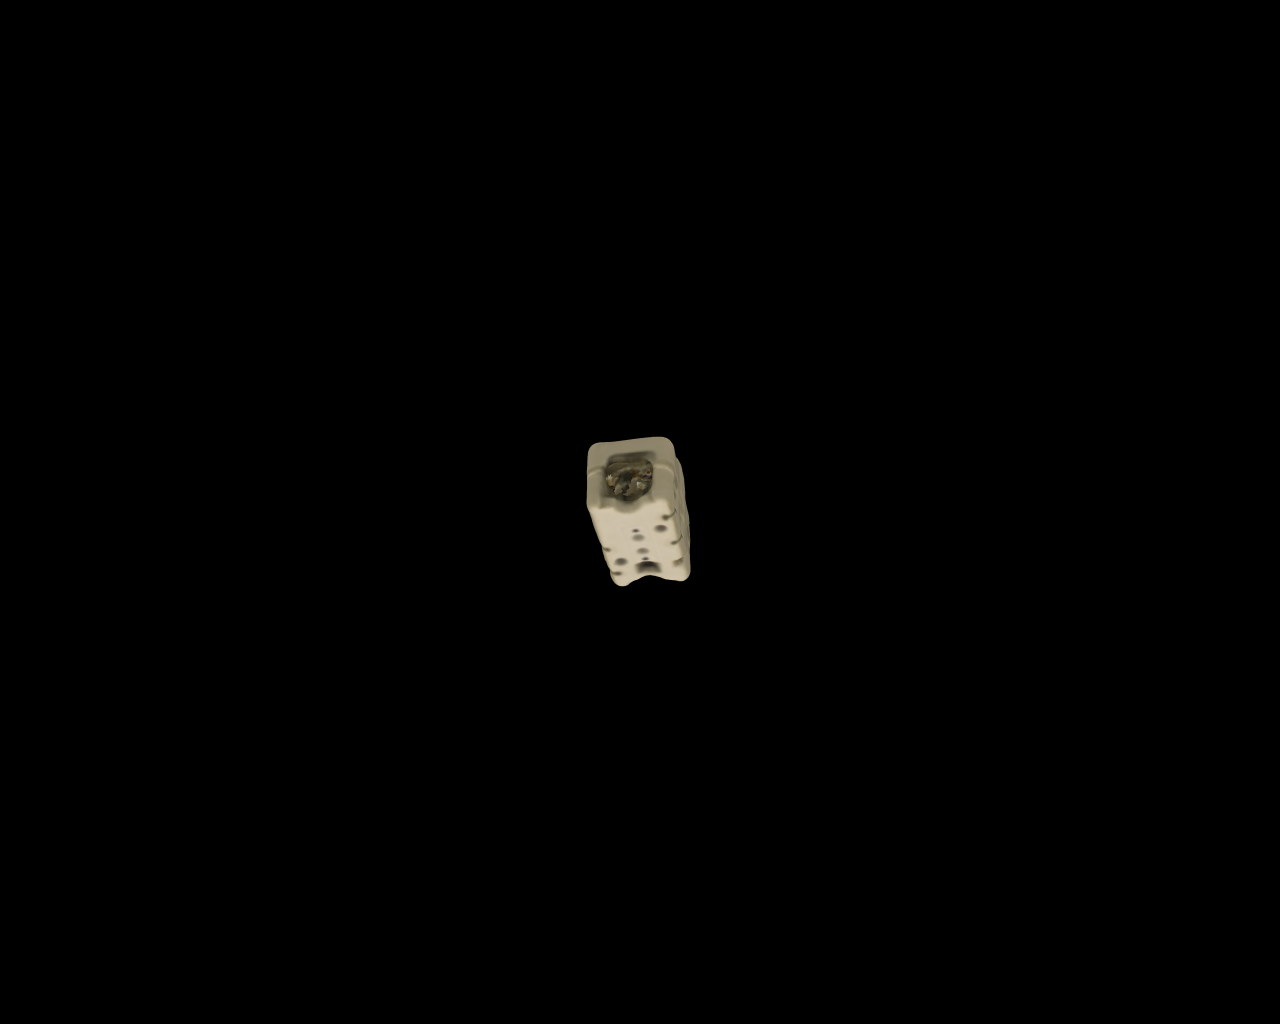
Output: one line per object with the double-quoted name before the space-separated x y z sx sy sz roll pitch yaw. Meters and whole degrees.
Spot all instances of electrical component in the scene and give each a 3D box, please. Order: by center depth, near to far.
"electrical component" 0.001 -0.003 0.650 0.050 0.056 0.089 -6 -36 8
